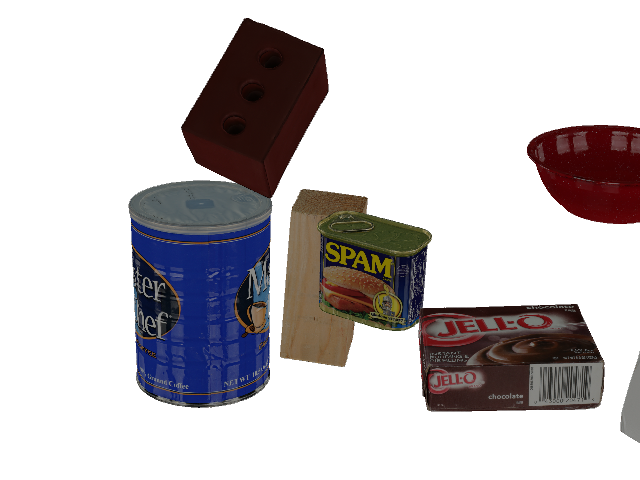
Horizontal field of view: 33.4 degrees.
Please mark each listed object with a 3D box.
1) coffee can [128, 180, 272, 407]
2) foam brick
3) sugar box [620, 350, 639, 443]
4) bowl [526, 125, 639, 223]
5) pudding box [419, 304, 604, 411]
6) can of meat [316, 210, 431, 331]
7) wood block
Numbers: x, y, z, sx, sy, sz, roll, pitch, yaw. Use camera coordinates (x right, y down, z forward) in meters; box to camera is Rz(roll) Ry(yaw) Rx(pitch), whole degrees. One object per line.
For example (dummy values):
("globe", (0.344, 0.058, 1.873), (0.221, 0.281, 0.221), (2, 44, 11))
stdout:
("coffee can", (-0.088, 0.037, 0.789), (0.103, 0.140, 0.103), (1, 20, -1))
("foam brick", (-0.036, -0.075, 0.608), (0.053, 0.078, 0.051), (24, -15, 11))
("sugar box", (0.308, 0.140, 0.773), (0.048, 0.093, 0.176), (-22, 38, -40))
("bowl", (0.272, -0.058, 0.994), (0.162, 0.055, 0.162), (-1, 25, 0))
("pudding box", (0.123, 0.076, 0.707), (0.113, 0.039, 0.090), (0, 21, 2))
("can of meat", (0.047, 0.028, 0.970), (0.102, 0.084, 0.057), (16, 28, 28))
("wood block", (0.004, 0.048, 1.391), (0.090, 0.206, 0.090), (8, 23, 6))
